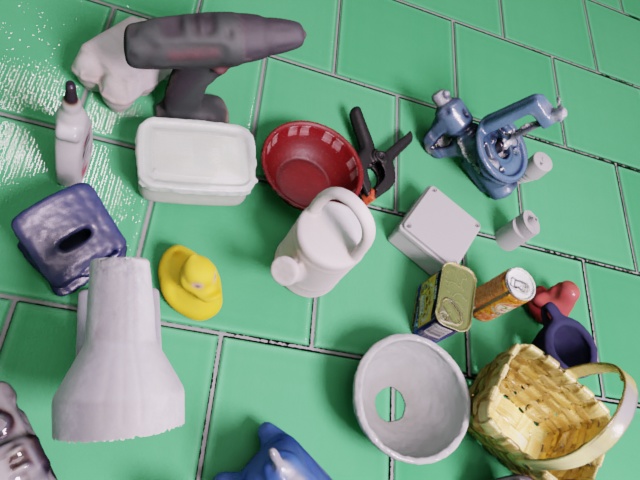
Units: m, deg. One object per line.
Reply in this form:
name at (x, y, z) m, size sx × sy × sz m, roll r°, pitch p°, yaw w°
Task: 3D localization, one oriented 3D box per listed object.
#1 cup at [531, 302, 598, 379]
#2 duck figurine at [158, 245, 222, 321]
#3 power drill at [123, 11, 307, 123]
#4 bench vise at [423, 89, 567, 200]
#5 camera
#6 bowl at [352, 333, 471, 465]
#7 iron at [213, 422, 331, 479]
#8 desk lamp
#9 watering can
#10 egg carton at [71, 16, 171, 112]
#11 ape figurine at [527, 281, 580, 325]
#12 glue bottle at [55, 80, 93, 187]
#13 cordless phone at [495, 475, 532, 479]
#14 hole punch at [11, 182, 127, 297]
cup at (0.348, 0.161, 0.871) m, size 0.092 × 0.094 × 0.117 m, roll -10°, pitch 70°, yaw -25°
duck figurine at (-0.160, 0.045, 0.730) m, size 0.078 × 0.086 × 0.104 m, roll -30°, pitch 79°, yaw -30°
power drill at (-0.153, -0.233, 0.795) m, size 0.230 × 0.208 × 0.075 m, roll -4°, pitch 67°, yaw -23°
bench vise at (0.276, -0.177, 0.932) m, size 0.207 × 0.219 × 0.121 m, roll 27°, pitch 59°, yaw -8°
camera at (-0.344, 0.230, 0.558) m, size 0.137 × 0.100 × 0.143 m, roll -27°, pitch 78°, yaw -30°
bowl at (0.110, 0.214, 0.763) m, size 0.168 × 0.074 × 0.167 m, roll 9°, pitch 63°, yaw -18°
iron at (0.009, 0.320, 0.632) m, size 0.258 × 0.141 × 0.119 m, roll 44°, pitch 58°, yaw 3°
desk lamp at (-0.212, 0.116, 0.600) m, size 0.118 × 0.213 × 0.203 m, roll 0°, pitch 66°, yaw -21°
watering can at (0.008, 0.004, 0.753) m, size 0.101 × 0.193 × 0.173 m, roll 30°, pitch 58°, yaw -5°
egg carton at (-0.278, -0.259, 0.839) m, size 0.107 × 0.069 × 0.150 m, roll 40°, pitch 58°, yaw 0°
ape figurine at (0.380, 0.094, 0.918) m, size 0.078 × 0.092 × 0.076 m, roll 5°, pitch 64°, yaw -19°
glue bottle at (-0.306, -0.137, 0.708) m, size 0.037 × 0.173 × 0.078 m, roll 10°, pitch 62°, yaw -17°
cordless phone at (0.268, 0.360, 0.690) m, size 0.094 × 0.185 × 0.147 m, roll -14°, pitch 71°, yaw -27°
hole punch at (-0.298, -0.001, 0.694) m, size 0.109 × 0.091 × 0.101 m, roll -38°, pitch 83°, yaw -31°
